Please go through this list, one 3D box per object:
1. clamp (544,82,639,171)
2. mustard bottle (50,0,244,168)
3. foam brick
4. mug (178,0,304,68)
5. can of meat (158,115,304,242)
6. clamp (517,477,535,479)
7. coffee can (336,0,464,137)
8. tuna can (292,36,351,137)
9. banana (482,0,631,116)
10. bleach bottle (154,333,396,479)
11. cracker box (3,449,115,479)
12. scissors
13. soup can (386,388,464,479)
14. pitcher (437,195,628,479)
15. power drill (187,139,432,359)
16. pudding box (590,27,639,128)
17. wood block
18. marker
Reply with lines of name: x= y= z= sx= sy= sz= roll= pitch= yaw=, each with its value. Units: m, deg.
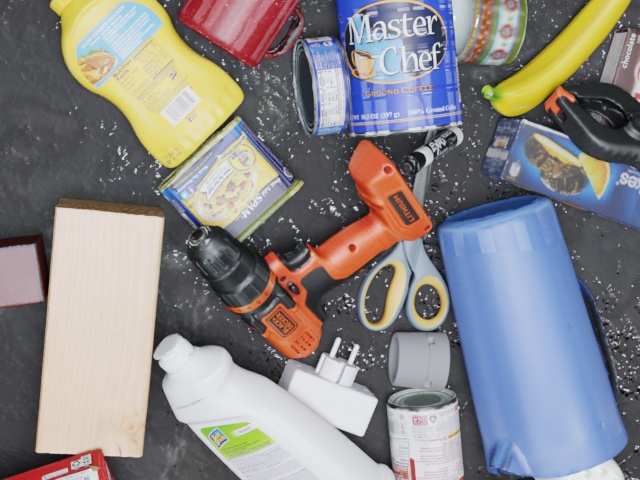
clamp: x=0.284 y=-0.086 z=0.959 sx=0.171 sy=0.039 sz=0.120 roll=14 pitch=54 yaw=-7
mustard bottle: x=-0.163 y=-0.159 z=0.915 sx=0.096 sy=0.058 sz=0.191 roll=-44 pitch=102 yaw=3
foam brick: x=-0.261 y=0.026 z=0.910 sx=0.051 sy=0.078 sz=0.053 roll=-8 pitch=96 yaw=-9
mug: x=-0.061 y=-0.198 z=0.922 sx=0.117 sy=0.093 sz=0.081 roll=27 pitch=98 yaw=-48
can of meat: x=-0.081 y=-0.048 z=0.945 sx=0.102 sy=0.057 sz=0.084 roll=-43 pitch=101 yaw=-3
clamp: x=0.134 y=0.281 z=0.991 sx=0.210 sy=0.036 sz=0.164 roll=-17 pitch=136 yaw=14
coffee can: x=0.069 y=-0.165 z=0.935 sx=0.102 sy=0.103 sz=0.140 roll=-8 pitch=98 yaw=-10
tuna can: x=0.001 y=-0.135 z=0.935 sx=0.033 sy=0.086 sz=0.086 roll=-9 pitch=98 yaw=-11
banana: x=0.222 y=-0.172 z=0.983 sx=0.197 sy=0.069 sz=0.037 roll=-42 pitch=77 yaw=-14
bleach bottle: x=-0.045 y=0.168 z=0.934 sx=0.103 sy=0.068 sz=0.250 roll=-28 pitch=119 yaw=27
cracker box: x=-0.230 y=0.291 z=0.912 sx=0.164 sy=0.072 sz=0.214 roll=-18 pitch=127 yaw=-7
scissors: x=0.102 y=-0.001 z=1.005 sx=0.096 sy=0.016 sz=0.202 roll=26 pitch=92 yaw=-11
soup can: x=0.100 y=0.196 z=1.002 sx=0.068 sy=0.068 sz=0.102 roll=-7 pitch=97 yaw=-10
pitcher: x=0.196 y=0.084 z=0.985 sx=0.145 sy=0.149 sz=0.243 roll=-15 pitch=96 yaw=7
power drill: x=-0.006 y=0.001 z=0.926 sx=0.187 sy=0.057 sz=0.184 roll=-40 pitch=136 yaw=1
pudding box: x=0.311 y=-0.136 z=1.015 sx=0.090 sy=0.039 sz=0.113 roll=13 pitch=95 yaw=-12
wood block: x=-0.189 y=0.073 z=0.923 sx=0.090 sy=0.090 sz=0.206 roll=5 pitch=96 yaw=-11
marker: x=0.099 y=-0.079 z=0.949 sx=0.020 sy=0.120 sz=0.020 roll=10 pitch=112 yaw=24
